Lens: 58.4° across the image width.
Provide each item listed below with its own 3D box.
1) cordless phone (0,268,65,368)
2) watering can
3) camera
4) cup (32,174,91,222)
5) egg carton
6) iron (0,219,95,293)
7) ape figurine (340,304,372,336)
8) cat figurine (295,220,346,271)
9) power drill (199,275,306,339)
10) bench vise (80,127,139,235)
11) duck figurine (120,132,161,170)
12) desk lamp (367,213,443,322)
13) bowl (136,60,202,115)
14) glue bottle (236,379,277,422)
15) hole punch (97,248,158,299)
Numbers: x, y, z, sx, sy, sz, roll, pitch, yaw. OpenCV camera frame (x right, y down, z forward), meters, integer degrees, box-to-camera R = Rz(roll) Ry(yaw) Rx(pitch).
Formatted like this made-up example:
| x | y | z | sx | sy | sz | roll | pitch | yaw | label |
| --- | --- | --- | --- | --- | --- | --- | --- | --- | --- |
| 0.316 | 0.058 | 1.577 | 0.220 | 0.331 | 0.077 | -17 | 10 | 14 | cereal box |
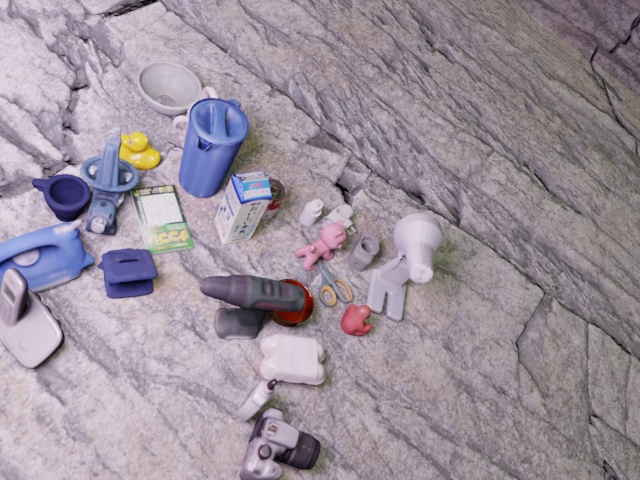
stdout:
| x | y | z | sx | sy | sz | roll | pitch | yaw | label |
| --- | --- | --- | --- | --- | --- | --- | --- | --- | --- |
| -0.535 | 0.140 | 1.046 | 0.147 | 0.185 | 0.094 | 45 | 53 | 6 | cordless phone |
| -0.275 | -0.303 | 1.427 | 0.173 | 0.194 | 0.101 | -34 | 78 | -36 | watering can |
| -0.072 | 0.421 | 1.141 | 0.137 | 0.100 | 0.143 | 25 | 54 | -9 | camera |
| -0.556 | -0.085 | 1.229 | 0.118 | 0.095 | 0.091 | 20 | 55 | -12 | cup |
| -0.061 | 0.264 | 1.260 | 0.151 | 0.069 | 0.107 | 10 | 57 | -19 | egg carton |
| -0.581 | 0.032 | 1.117 | 0.259 | 0.141 | 0.118 | -24 | 73 | -33 | iron |
| 0.093 | 0.185 | 1.365 | 0.076 | 0.092 | 0.077 | -11 | 66 | -29 | ape figurine |
| 0.013 | 0.005 | 1.421 | 0.128 | 0.117 | 0.067 | -30 | 76 | -35 | cat figurine |
| -0.156 | 0.139 | 1.206 | 0.230 | 0.208 | 0.075 | 3 | 60 | -23 | power drill |
| -0.442 | -0.122 | 1.225 | 0.122 | 0.219 | 0.207 | -6 | 64 | -27 | bench vise |
| -0.432 | -0.221 | 1.374 | 0.105 | 0.086 | 0.077 | 16 | 55 | -15 | duck figurine |
| 0.217 | 0.064 | 1.418 | 0.118 | 0.213 | 0.203 | 21 | 54 | -12 | desk lamp |
| -0.396 | -0.384 | 1.496 | 0.168 | 0.074 | 0.167 | 12 | 57 | -18 | bowl |
| -0.116 | 0.309 | 1.143 | 0.037 | 0.173 | 0.078 | 37 | 53 | 1 | glue bottle |
| -0.407 | 0.060 | 1.211 | 0.109 | 0.091 | 0.101 | -6 | 64 | -27 | hole punch |
